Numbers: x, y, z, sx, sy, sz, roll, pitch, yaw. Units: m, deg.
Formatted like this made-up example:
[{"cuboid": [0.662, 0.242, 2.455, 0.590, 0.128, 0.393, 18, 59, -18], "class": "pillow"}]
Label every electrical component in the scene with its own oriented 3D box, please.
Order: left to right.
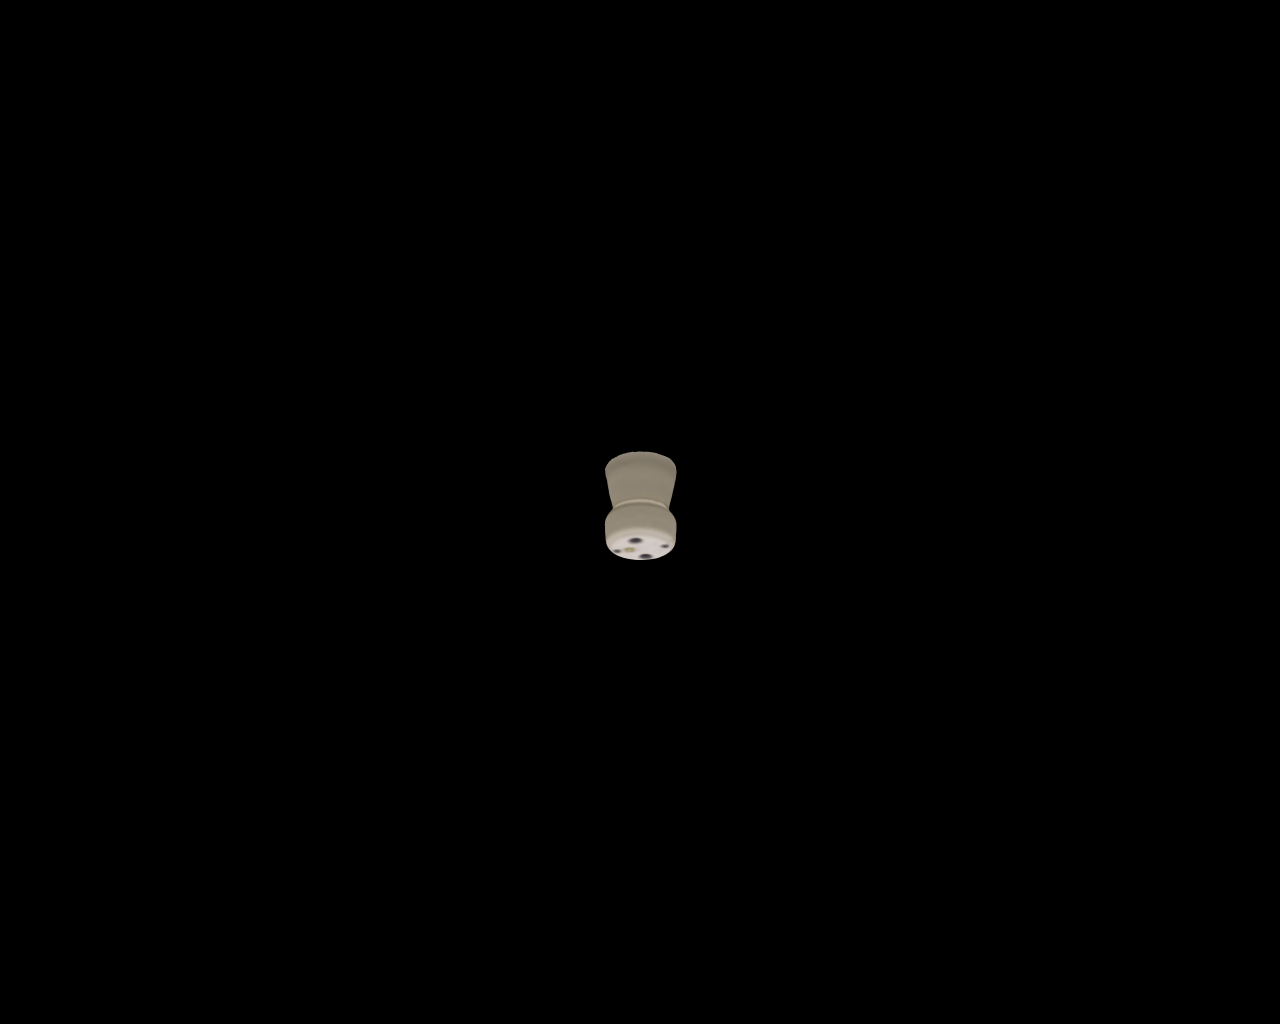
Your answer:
[{"cuboid": [0.001, -0.003, 0.650, 0.045, 0.055, 0.044, 0, -26, 0], "class": "electrical component"}]
